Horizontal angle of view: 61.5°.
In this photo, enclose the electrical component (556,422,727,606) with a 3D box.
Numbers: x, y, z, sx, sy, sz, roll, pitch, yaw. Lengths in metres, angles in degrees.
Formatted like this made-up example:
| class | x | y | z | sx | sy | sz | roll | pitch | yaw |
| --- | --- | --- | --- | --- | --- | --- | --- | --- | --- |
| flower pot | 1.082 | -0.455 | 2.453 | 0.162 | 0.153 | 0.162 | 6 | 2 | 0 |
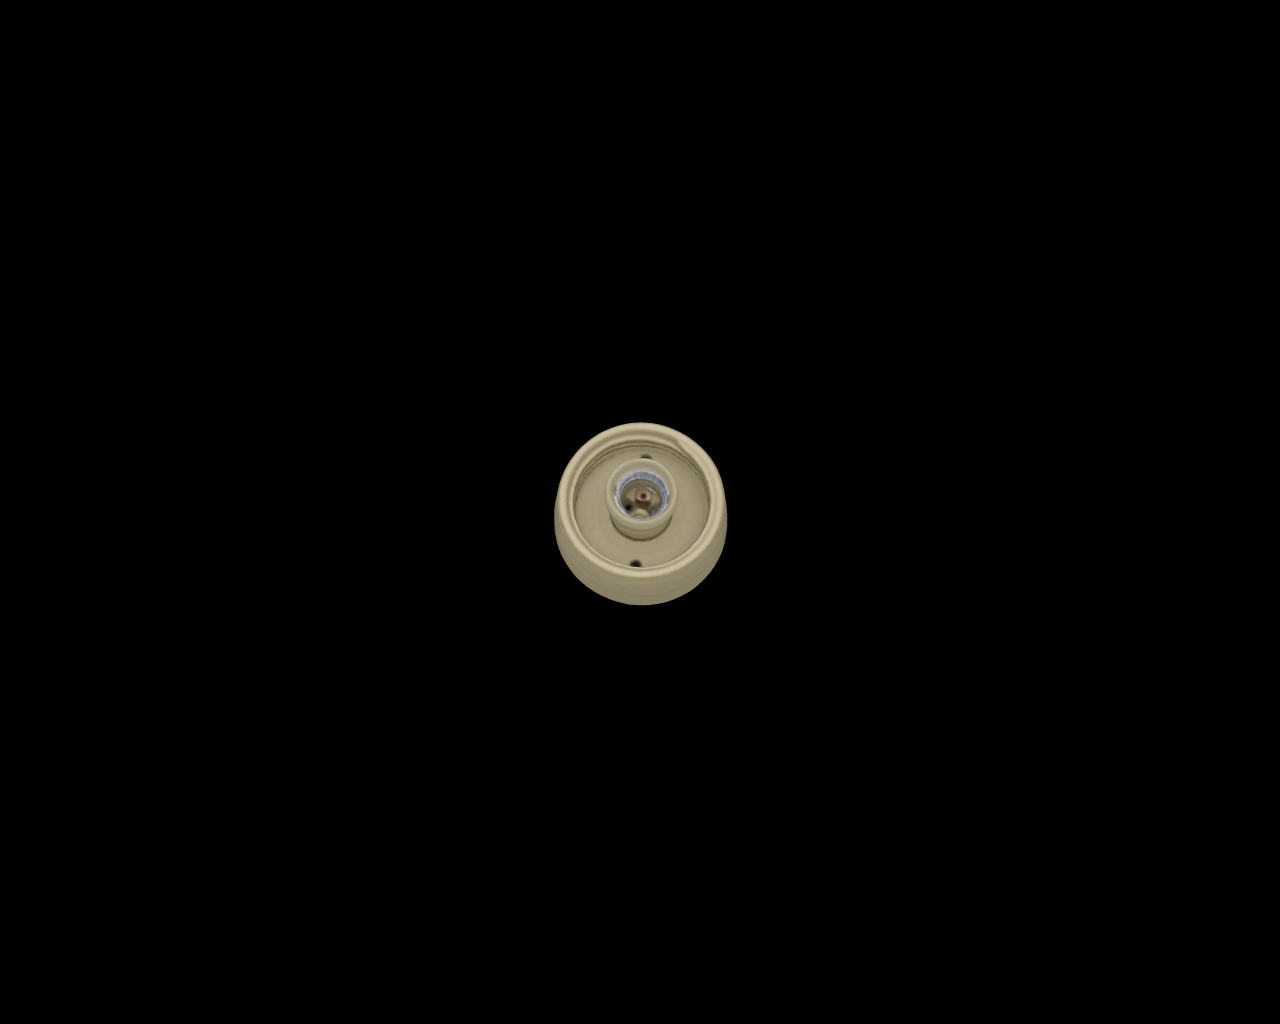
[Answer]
| class | x | y | z | sx | sy | sz | roll | pitch | yaw |
| --- | --- | --- | --- | --- | --- | --- | --- | --- | --- |
| electrical component | 0.001 | -0.003 | 0.650 | 0.108 | 0.108 | 0.060 | 0 | -19 | 0 |
